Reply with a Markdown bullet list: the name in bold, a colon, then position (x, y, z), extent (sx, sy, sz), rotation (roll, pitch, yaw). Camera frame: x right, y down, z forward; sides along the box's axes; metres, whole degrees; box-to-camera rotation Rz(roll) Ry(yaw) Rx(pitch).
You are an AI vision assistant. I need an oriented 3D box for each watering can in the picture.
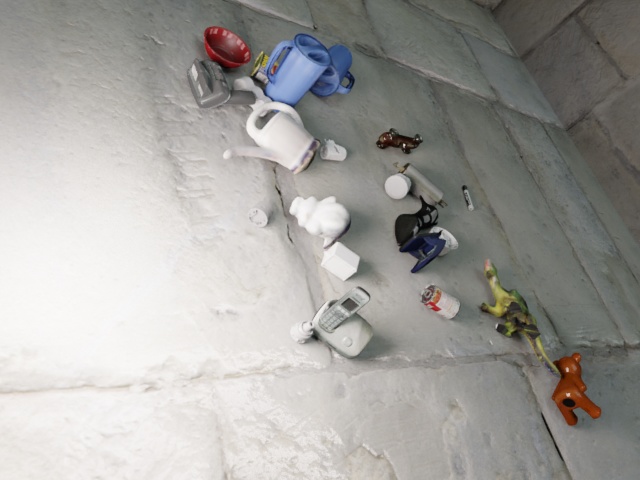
- **watering can**: position (-0.124, -0.272, 1.477), extent (0.223, 0.102, 0.356), rotation (38, 45, -9)

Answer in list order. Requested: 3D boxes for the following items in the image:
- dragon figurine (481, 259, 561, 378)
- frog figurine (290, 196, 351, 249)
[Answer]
- **dragon figurine**: position (0.671, 0.244, 1.725), extent (0.411, 0.120, 0.246), rotation (53, 33, 4)
- **frog figurine**: position (0.004, -0.071, 1.412), extent (0.158, 0.121, 0.140), rotation (46, 59, -17)
